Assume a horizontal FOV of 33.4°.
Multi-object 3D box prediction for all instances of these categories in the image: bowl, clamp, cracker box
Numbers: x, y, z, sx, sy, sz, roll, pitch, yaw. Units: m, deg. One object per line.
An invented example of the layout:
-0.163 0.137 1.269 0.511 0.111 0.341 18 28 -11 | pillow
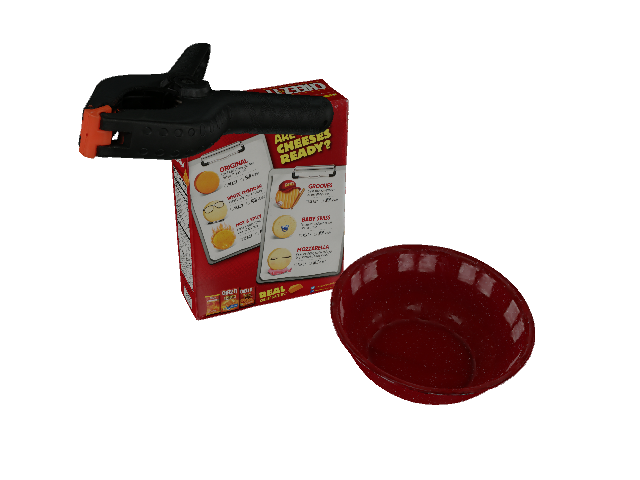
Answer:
0.085 0.076 0.846 0.162 0.055 0.162 4 41 -4 | bowl
-0.087 -0.087 0.659 0.120 0.039 0.171 28 28 36 | clamp
-0.060 -0.041 1.057 0.164 0.214 0.072 -12 32 -20 | cracker box
